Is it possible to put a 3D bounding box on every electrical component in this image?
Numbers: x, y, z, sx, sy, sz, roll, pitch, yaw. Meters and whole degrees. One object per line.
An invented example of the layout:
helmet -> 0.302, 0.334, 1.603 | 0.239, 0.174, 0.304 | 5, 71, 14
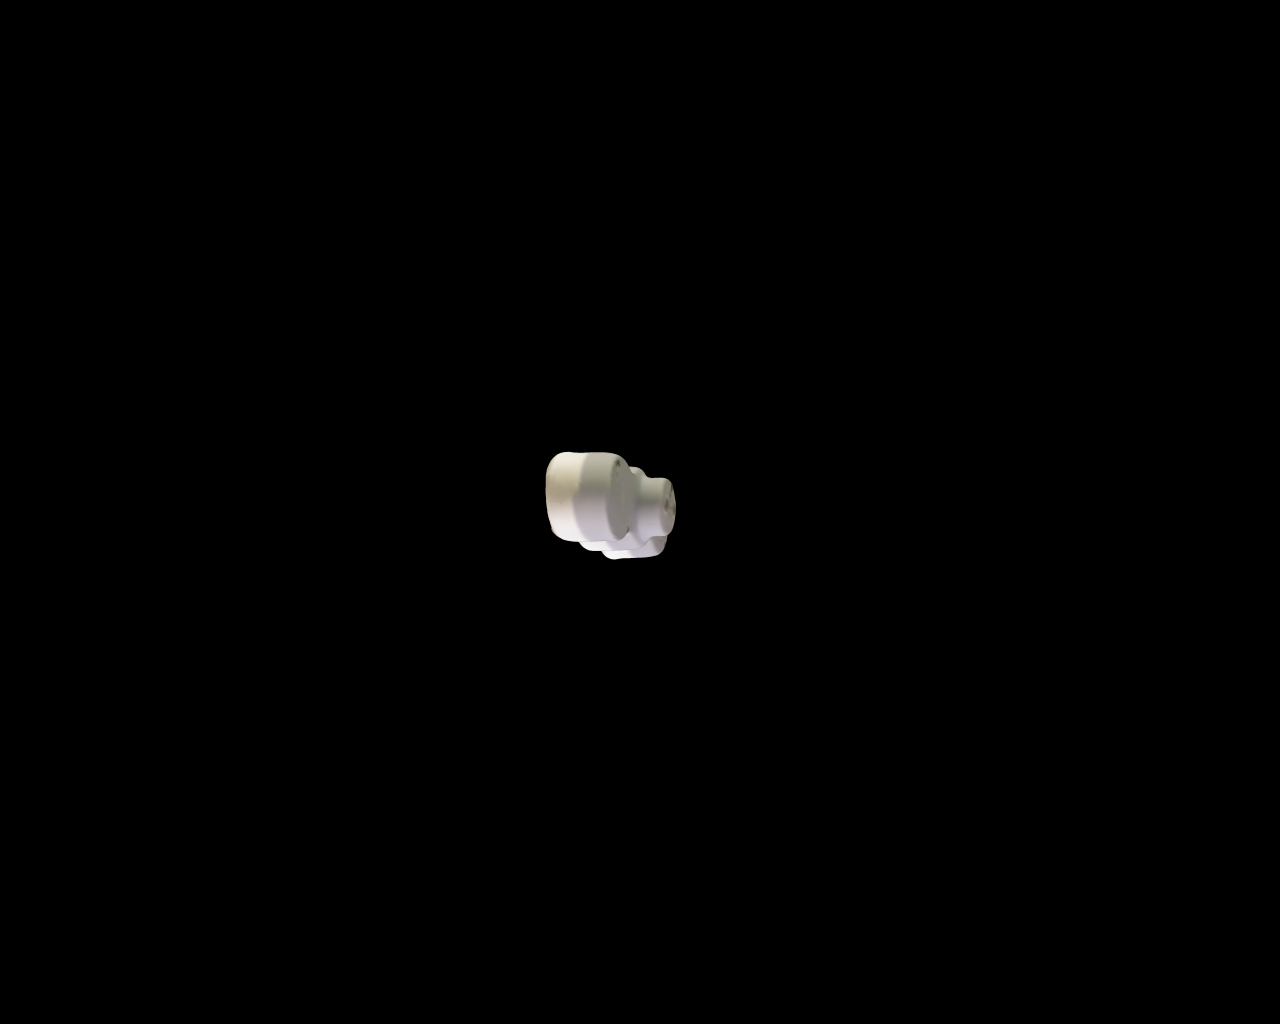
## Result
electrical component -> 0.001, -0.003, 0.650 | 0.074, 0.052, 0.138 | -3, -9, 15
